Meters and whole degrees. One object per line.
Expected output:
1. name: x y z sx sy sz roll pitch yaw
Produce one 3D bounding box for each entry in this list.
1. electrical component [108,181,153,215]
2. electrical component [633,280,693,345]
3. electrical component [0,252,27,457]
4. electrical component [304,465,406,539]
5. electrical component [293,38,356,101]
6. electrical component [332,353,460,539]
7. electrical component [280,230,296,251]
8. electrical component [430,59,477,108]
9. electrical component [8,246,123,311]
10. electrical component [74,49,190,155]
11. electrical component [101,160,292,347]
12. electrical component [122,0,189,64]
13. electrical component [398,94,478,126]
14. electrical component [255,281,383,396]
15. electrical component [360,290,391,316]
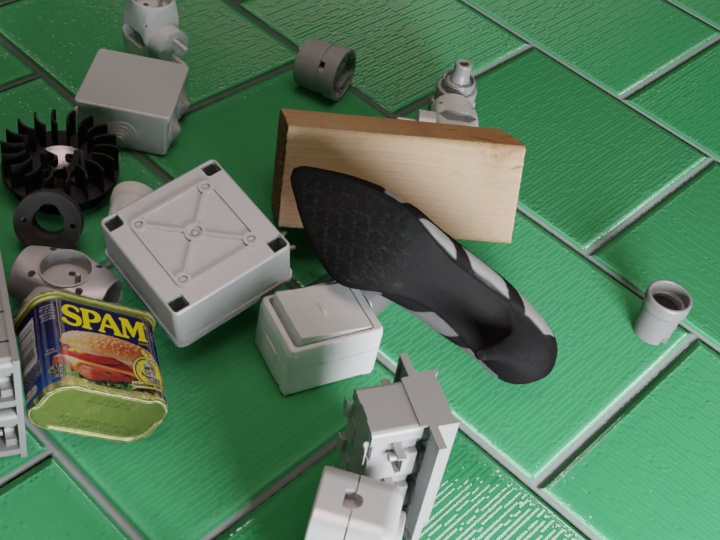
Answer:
1. electrical component: -0.196 -0.046 0.916 0.040 0.040 0.046 10 50 -4
2. electrical component: 0.262 0.038 0.937 0.040 0.046 0.040 7 44 -7
3. electrical component: -0.284 0.033 0.767 0.060 0.105 0.186 -8 48 -20
4. electrical component: -0.006 0.177 0.697 0.059 0.095 0.053 15 44 2
5. electrical component: -0.037 -0.208 1.107 0.047 0.055 0.055 23 45 15
6. electrical component: 0.020 0.127 0.734 0.063 0.121 0.078 -8 48 -17
7. electrical component: -0.094 -0.018 0.909 0.079 0.043 0.077 -13 50 -25
8. electrical component: 0.101 -0.188 1.114 0.048 0.062 0.048 7 44 -7
9. electrical component: -0.236 0.025 0.830 0.077 0.044 0.079 20 43 6
10. electrical component: -0.215 -0.158 1.017 0.100 0.048 0.099 11 44 -3
11. electrical component: -0.126 -0.014 0.833 0.109 0.056 0.108 -33 65 -22
12. electrical component: -0.198 -0.231 1.074 0.043 0.077 0.079 -30 59 -35
13. electrical component: 0.075 -0.139 1.072 0.079 0.043 0.077 8 44 -6
14. electrical component: -0.027 0.047 0.847 0.096 0.061 0.061 -13 50 -25
15. electrical component: 0.000 0.000 0.914 0.079 0.043 0.077 32 47 19
